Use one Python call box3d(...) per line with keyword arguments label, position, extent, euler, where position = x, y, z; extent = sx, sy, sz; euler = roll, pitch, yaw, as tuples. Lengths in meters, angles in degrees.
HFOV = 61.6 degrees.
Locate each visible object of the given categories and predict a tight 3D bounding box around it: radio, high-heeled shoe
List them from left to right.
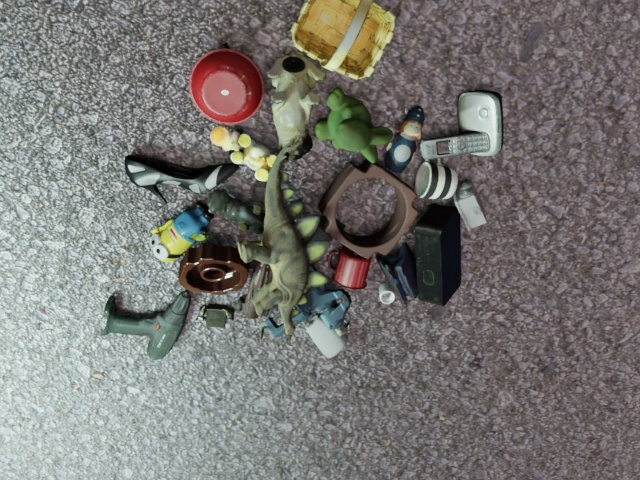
box3d(label="high-heeled shoe", position=(-0.317, -0.169, 1.219), extent=(0.249, 0.086, 0.145), euler=(-21, 119, 16))
box3d(label="radio", position=(0.293, 0.040, 1.325), extent=(0.073, 0.131, 0.229), euler=(10, 123, 34))

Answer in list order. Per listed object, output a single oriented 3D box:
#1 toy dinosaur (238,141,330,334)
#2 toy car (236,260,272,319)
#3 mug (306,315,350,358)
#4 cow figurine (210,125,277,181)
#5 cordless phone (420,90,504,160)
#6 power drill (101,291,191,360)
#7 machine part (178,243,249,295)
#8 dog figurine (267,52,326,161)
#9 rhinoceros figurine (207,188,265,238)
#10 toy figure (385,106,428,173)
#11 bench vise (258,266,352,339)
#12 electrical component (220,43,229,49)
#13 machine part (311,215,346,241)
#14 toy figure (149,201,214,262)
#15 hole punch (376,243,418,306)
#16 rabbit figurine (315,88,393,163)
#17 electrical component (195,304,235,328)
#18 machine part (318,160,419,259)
box3d(label="toy dinosaur", position=(-0.084, 0.018, 1.223), extent=(0.199, 0.105, 0.470), euler=(-16, 117, -15))
box3d(label="toy car", position=(-0.159, 0.122, 1.401), extent=(0.089, 0.053, 0.202), euler=(16, 117, -7))
box3d(label="mug", position=(0.022, 0.248, 1.461), extent=(0.107, 0.081, 0.109), euler=(44, 93, -12))
box3d(label="cow figurine", position=(-0.164, -0.203, 1.214), extent=(0.167, 0.098, 0.068), euler=(36, 102, -4))
box3d(label="cordless phone", position=(0.314, -0.255, 1.210), extent=(0.184, 0.089, 0.146), euler=(-9, 118, 7))
box3d(label="power drill", position=(-0.463, 0.207, 1.422), extent=(0.207, 0.086, 0.231), euler=(12, 119, -17))
box3d(label="machine part", position=(-0.262, 0.073, 1.331), extent=(0.179, 0.056, 0.179), euler=(-3, 145, -2))
box3d(label="dog figurine", position=(-0.060, -0.288, 1.179), extent=(0.121, 0.172, 0.190), euler=(11, 151, -1))
box3d(label="rhinoceros figurine", position=(-0.176, -0.061, 1.277), extent=(0.190, 0.112, 0.073), euler=(29, 92, -30))
box3d(label="toy figure", position=(0.200, -0.230, 1.231), extent=(0.064, 0.058, 0.154), euler=(7, 118, -31))
box3d(label="bench vise", position=(-0.044, 0.180, 1.378), extent=(0.241, 0.129, 0.223), euler=(-35, 96, 7))
box3d(label="electrical component", position=(-0.191, -0.352, 1.154), extent=(0.075, 0.048, 0.119), euler=(-32, 113, 14))
box3d(label="machine part", position=(-0.003, -0.004, 1.350), extent=(0.084, 0.039, 0.139), euler=(35, 109, -24))
box3d(label="toy figure", position=(-0.332, -0.014, 1.304), extent=(0.180, 0.082, 0.089), euler=(-39, 140, 9))
box3d(label="hole punch", position=(0.213, 0.083, 1.366), extent=(0.092, 0.116, 0.142), euler=(-25, 117, 2))
box3d(label="rabbit figurine", position=(0.069, -0.228, 1.160), extent=(0.159, 0.170, 0.121), euler=(29, 113, -16))
box3d(label="electrical component", position=(-0.281, 0.203, 1.440), extent=(0.102, 0.045, 0.078), euler=(11, 115, -8))
box3d(label="machine part", position=(0.113, -0.076, 1.275), extent=(0.201, 0.087, 0.201), euler=(32, 101, -18))
